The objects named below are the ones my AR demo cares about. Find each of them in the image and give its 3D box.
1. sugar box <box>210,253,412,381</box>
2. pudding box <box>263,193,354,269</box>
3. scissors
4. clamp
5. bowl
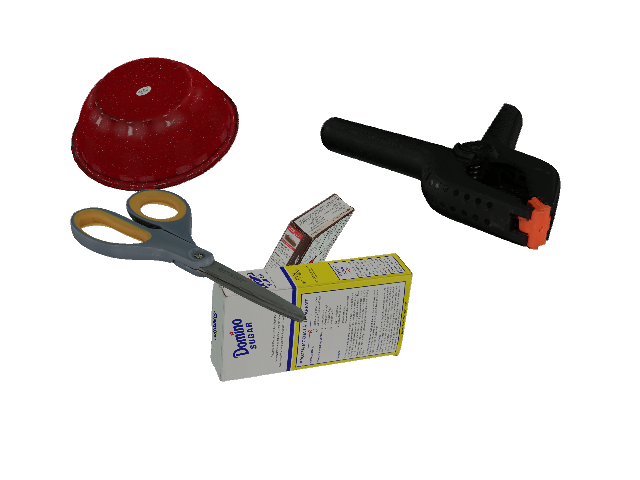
[{"bbox_3d":[-0.009,0.068,0.962,0.176,0.093,0.048,-4,30,-18],"label":"sugar box"},{"bbox_3d":[-0.014,0.001,1.288,0.039,0.090,0.113,36,33,10],"label":"pudding box"},{"bbox_3d":[-0.083,0.004,0.759,0.202,0.016,0.096,16,34,19],"label":"scissors"},{"bbox_3d":[0.095,-0.051,0.750,0.164,0.036,0.210,-4,27,-10],"label":"clamp"},{"bbox_3d":[-0.160,-0.121,0.995,0.162,0.162,0.055,0,-41,7],"label":"bowl"}]
